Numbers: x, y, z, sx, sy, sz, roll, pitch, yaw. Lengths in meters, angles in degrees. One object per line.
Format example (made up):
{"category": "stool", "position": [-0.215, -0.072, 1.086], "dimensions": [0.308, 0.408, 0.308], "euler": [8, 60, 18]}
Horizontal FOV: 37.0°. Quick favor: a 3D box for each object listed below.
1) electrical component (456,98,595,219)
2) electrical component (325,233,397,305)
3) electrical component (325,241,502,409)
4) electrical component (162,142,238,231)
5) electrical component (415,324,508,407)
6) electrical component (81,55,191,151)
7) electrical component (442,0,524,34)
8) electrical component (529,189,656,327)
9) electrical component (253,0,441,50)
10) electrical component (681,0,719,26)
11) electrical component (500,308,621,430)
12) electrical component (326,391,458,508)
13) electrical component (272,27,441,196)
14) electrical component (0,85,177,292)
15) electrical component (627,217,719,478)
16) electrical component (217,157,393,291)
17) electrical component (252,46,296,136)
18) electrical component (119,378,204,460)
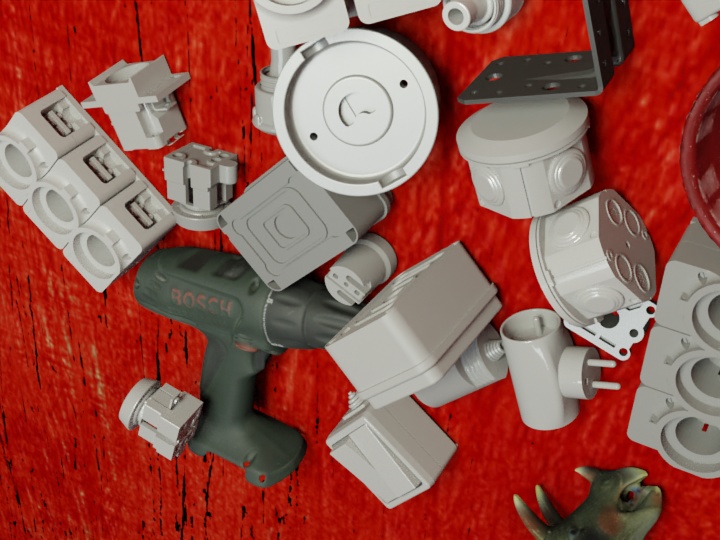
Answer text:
{"category": "electrical component", "position": [0.103, -0.072, 0.659], "dimensions": [0.080, 0.080, 0.051], "euler": [4, 128, 33]}
{"category": "electrical component", "position": [0.000, 0.000, 0.804], "dimensions": [0.040, 0.046, 0.040], "euler": [18, 130, 23]}
{"category": "electrical component", "position": [0.040, 0.039, 0.758], "dimensions": [0.078, 0.113, 0.057], "euler": [-31, 98, 44]}
{"category": "electrical component", "position": [-0.125, -0.064, 0.845], "dimensions": [0.066, 0.048, 0.055], "euler": [17, 122, 24]}
{"category": "electrical component", "position": [0.078, 0.070, 0.803], "dimensions": [0.043, 0.043, 0.081], "euler": [51, 134, -7]}
{"category": "electrical component", "position": [-0.169, -0.127, 0.833], "dimensions": [0.081, 0.042, 0.063], "euler": [2, 125, 34]}
{"category": "electrical component", "position": [0.069, -0.159, 0.631], "dimensions": [0.043, 0.062, 0.043], "euler": [18, 129, 23]}
{"category": "electrical component", "position": [0.146, -0.008, 0.676], "dimensions": [0.051, 0.080, 0.080], "euler": [-23, 107, 37]}
{"category": "electrical component", "position": [-0.027, -0.229, 0.601], "dimensions": [0.105, 0.060, 0.186], "euler": [-15, 111, 3]}
{"category": "electrical component", "position": [0.182, -0.169, 0.522], "dimensions": [0.062, 0.096, 0.061], "euler": [-28, 102, 44]}
{"category": "electrical component", "position": [0.144, 0.071, 0.759], "dimensions": [0.079, 0.043, 0.077], "euler": [1, 122, 33]}
{"category": "electrical component", "position": [0.020, 0.140, 0.882], "dimensions": [0.096, 0.061, 0.062], "euler": [47, 135, -3]}
{"category": "electrical component", "position": [0.002, -0.108, 0.707], "dimensions": [0.108, 0.060, 0.108], "euler": [4, 111, 11]}
{"category": "electrical component", "position": [-0.239, -0.065, 0.911], "dimensions": [0.150, 0.061, 0.089], "euler": [48, 135, -5]}
{"category": "electrical component", "position": [0.229, 0.055, 0.676], "dimensions": [0.089, 0.061, 0.150], "euler": [19, 130, 22]}
{"category": "electrical component", "position": [-0.040, -0.045, 0.793], "dimensions": [0.078, 0.057, 0.113], "euler": [51, 135, -8]}
{"category": "electrical component", "position": [-0.052, -0.127, 0.751], "dimensions": [0.048, 0.048, 0.062], "euler": [15, 122, 26]}
{"category": "electrical component", "position": [-0.170, 0.123, 0.912], "dimensions": [0.055, 0.048, 0.066], "euler": [29, 131, 10]}
